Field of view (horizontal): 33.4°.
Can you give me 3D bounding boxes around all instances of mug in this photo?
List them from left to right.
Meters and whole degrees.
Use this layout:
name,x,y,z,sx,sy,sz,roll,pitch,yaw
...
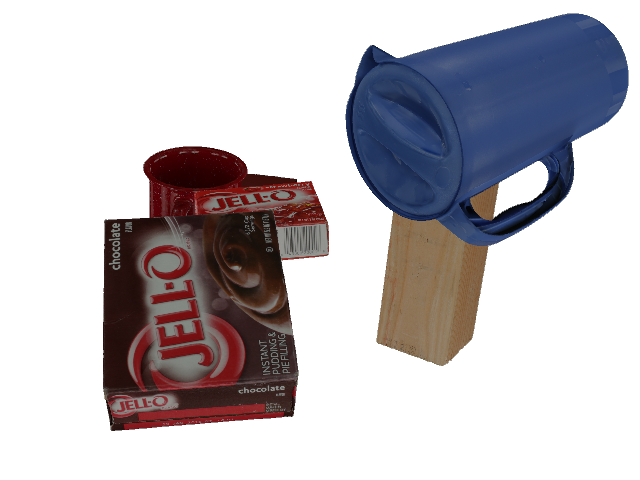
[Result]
name,x,y,z,sx,sy,sz,roll,pitch,yaw
mug,-0.116,-0.025,0.962,0.093,0.081,0.117,6,29,3

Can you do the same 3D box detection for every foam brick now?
name,x,y,z,sx,sy,sz,roll,pitch,yaw
foam brick,-0.071,-0.049,1.348,0.078,0.053,0.051,6,27,9

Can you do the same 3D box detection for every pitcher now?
name,x,y,z,sx,sy,sz,roll,pitch,yaw
pitcher,0.155,-0.106,0.909,0.242,0.149,0.145,-24,34,-34

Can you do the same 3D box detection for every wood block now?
name,x,y,z,sx,sy,sz,roll,pitch,yaw
wood block,0.132,0.023,1.207,0.090,0.206,0.090,18,26,25

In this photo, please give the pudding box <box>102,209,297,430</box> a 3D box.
name,x,y,z,sx,sy,sz,roll,pitch,yaw
pudding box,-0.062,0.037,0.533,0.090,0.039,0.113,-3,45,-8

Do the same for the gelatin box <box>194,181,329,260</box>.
name,x,y,z,sx,sy,sz,roll,pitch,yaw
gelatin box,-0.043,-0.013,0.755,0.089,0.030,0.073,-5,26,-8
